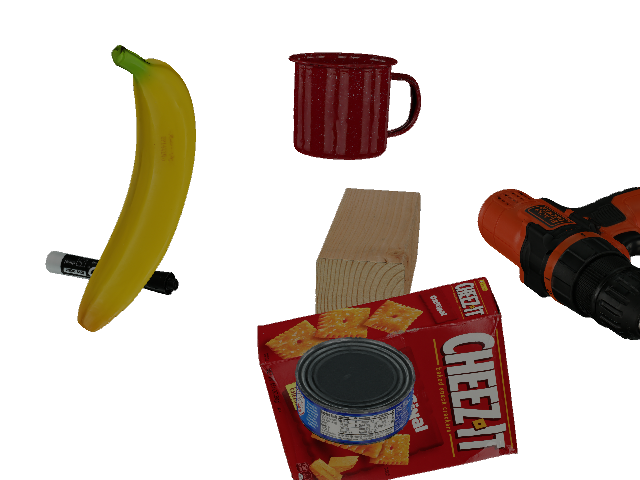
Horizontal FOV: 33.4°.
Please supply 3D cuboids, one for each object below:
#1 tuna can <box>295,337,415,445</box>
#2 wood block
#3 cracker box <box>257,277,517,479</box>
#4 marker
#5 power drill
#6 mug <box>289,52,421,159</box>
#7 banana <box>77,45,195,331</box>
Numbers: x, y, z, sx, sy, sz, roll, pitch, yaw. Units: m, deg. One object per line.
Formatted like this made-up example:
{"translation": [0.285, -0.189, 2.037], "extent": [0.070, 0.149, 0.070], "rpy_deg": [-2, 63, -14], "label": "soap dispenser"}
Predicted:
{"translation": [0.025, 0.108, 0.766], "extent": [0.086, 0.034, 0.086], "rpy_deg": [0, 31, 0], "label": "tuna can"}
{"translation": [0.056, 0.021, 1.169], "extent": [0.091, 0.090, 0.206], "rpy_deg": [5, 24, 8], "label": "wood block"}
{"translation": [0.063, 0.138, 0.973], "extent": [0.213, 0.164, 0.072], "rpy_deg": [-12, 30, 2], "label": "cracker box"}
{"translation": [-0.173, 0.027, 0.887], "extent": [0.121, 0.020, 0.020], "rpy_deg": [9, 3, 21], "label": "marker"}
{"translation": [0.228, -0.001, 0.738], "extent": [0.187, 0.057, 0.185], "rpy_deg": [-12, 29, -20], "label": "power drill"}
{"translation": [0.030, -0.117, 0.922], "extent": [0.117, 0.081, 0.093], "rpy_deg": [-2, 16, -13], "label": "mug"}
{"translation": [-0.113, -0.033, 0.665], "extent": [0.069, 0.198, 0.037], "rpy_deg": [-9, 35, -35], "label": "banana"}
